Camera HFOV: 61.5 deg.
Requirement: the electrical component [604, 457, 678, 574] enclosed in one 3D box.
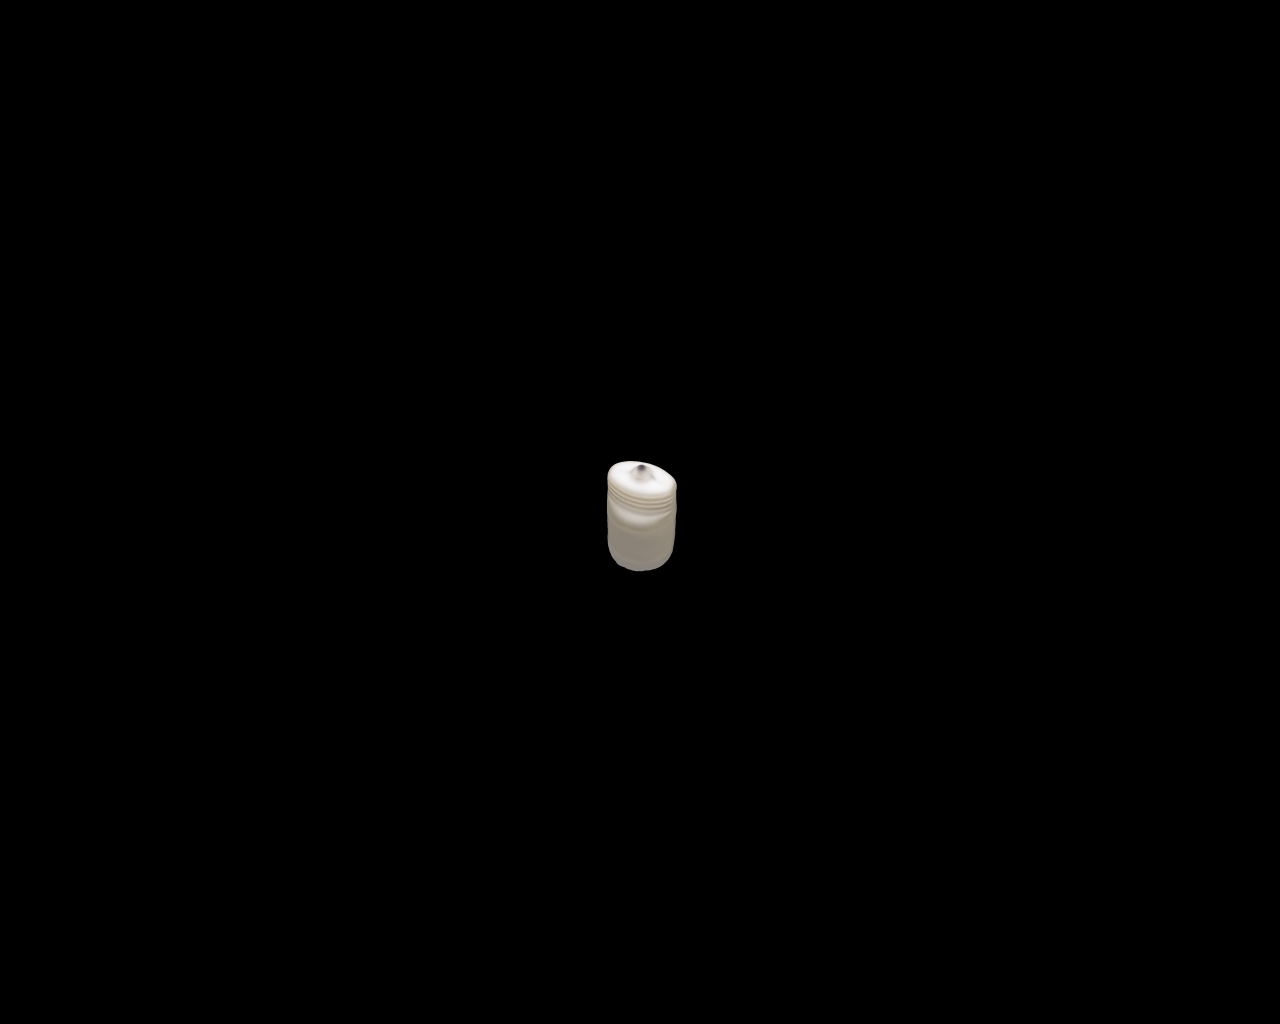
[{"bbox_3d":[0.001,-0.003,0.650,0.043,0.043,0.080,0,-37,0],"label":"electrical component"}]
